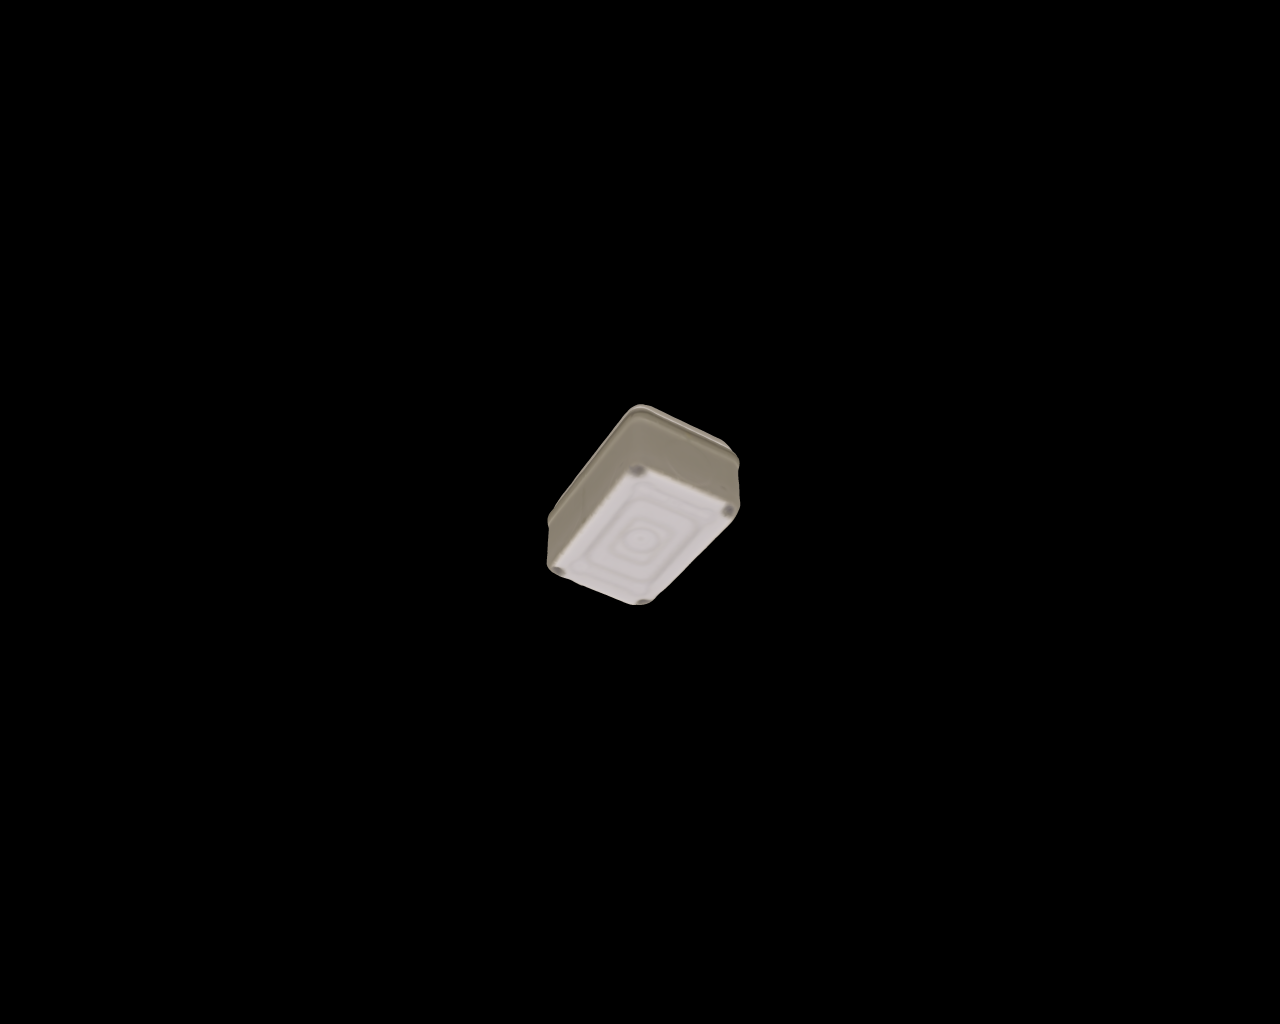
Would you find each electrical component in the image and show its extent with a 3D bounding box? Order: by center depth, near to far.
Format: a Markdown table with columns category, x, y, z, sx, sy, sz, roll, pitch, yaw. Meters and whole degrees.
| category | x | y | z | sx | sy | sz | roll | pitch | yaw |
| --- | --- | --- | --- | --- | --- | --- | --- | --- | --- |
| electrical component | 0.001 | -0.003 | 0.650 | 0.078 | 0.057 | 0.113 | 24 | -50 | -22 |
